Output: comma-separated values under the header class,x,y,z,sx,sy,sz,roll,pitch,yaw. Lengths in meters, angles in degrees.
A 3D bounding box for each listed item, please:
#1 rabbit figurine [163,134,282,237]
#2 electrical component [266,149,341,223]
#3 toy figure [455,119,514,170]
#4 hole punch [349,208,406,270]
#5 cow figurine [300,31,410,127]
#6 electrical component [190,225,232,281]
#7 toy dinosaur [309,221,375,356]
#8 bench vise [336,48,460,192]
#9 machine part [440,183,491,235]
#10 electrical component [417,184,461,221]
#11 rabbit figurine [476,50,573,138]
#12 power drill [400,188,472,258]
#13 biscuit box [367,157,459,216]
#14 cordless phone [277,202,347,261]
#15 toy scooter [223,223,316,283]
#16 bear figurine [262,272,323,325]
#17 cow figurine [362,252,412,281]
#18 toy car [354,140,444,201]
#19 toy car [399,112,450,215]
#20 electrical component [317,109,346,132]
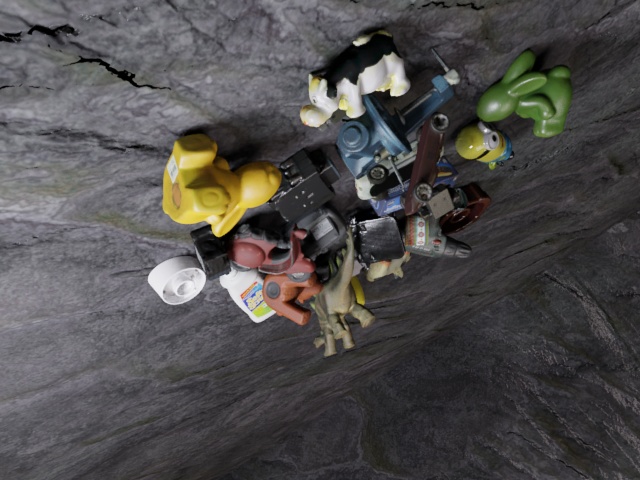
class,x,y,z,sx,sy,sz,roll,pitch,yaw
rabbit figurine,-0.142,-0.071,0.815,0.173,0.122,0.162,-14,155,-32
electrical component,-0.031,-0.099,0.958,0.134,0.058,0.114,-34,157,8
toy figure,0.363,-0.203,1.171,0.089,0.082,0.180,-46,153,25
hole punch,0.131,-0.016,1.225,0.116,0.092,0.142,-11,117,15
cow figurine,0.041,-0.230,0.771,0.167,0.068,0.098,-28,125,-12
electrical component,-0.200,0.033,0.999,0.048,0.075,0.119,-24,157,-17
toy dinosaur,0.038,0.142,1.310,0.105,0.199,0.471,-16,152,-27
bench vise,0.131,-0.193,0.894,0.240,0.129,0.223,-36,160,20
machine part,0.366,-0.077,1.437,0.179,0.056,0.179,-23,155,-12
electrical component,0.254,-0.081,1.174,0.102,0.045,0.078,-36,125,5
rabbit figurine,0.395,-0.273,1.041,0.170,0.121,0.159,-10,147,-9
power drill,0.298,-0.037,1.339,0.232,0.086,0.207,5,143,-6
biscuit box,0.202,-0.117,1.173,0.203,0.063,0.059,-21,153,-21
cordless phone,-0.002,-0.004,1.164,0.146,0.089,0.184,-36,166,10
toy scooter,-0.088,0.013,1.015,0.184,0.075,0.135,16,139,-8
bear figurine,-0.040,0.109,1.203,0.195,0.132,0.120,2,99,-62
cow figurine,0.184,0.058,1.437,0.195,0.086,0.127,-23,148,-48
toy car,0.162,-0.145,1.088,0.202,0.056,0.073,-29,148,-7
toy car,0.198,-0.140,0.999,0.053,0.202,0.089,16,168,-10
electrical component,0.023,-0.211,0.849,0.094,0.021,0.063,-41,154,19
